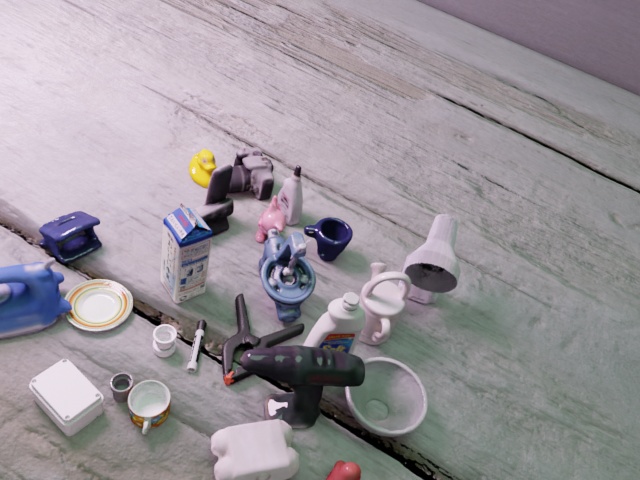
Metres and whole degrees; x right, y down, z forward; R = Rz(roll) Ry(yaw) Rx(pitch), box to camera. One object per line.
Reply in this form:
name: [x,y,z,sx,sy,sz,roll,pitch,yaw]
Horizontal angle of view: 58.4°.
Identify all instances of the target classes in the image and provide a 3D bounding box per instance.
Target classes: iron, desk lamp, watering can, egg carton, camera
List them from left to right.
iron: [-0.608,0.104,1.064,0.259,0.141,0.118,-13,52,-28]
camera: [-0.200,-0.180,1.499,0.137,0.101,0.143,-10,51,-26]
egg carton: [-0.113,0.377,1.007,0.150,0.069,0.107,-3,48,-21]
watering can: [0.131,0.127,1.239,0.101,0.194,0.172,-11,51,-26]
desk lamp: [0.257,0.054,1.336,0.118,0.213,0.203,20,44,3]

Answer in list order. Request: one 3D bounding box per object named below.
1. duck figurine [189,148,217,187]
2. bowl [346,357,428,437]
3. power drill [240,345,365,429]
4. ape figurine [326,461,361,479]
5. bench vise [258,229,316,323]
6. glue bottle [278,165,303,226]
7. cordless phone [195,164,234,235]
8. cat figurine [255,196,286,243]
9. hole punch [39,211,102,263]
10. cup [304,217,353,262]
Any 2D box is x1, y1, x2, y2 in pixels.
duck figurine: [-0.301,-0.200,1.497,0.078,0.086,0.104,-16,54,-30]
bowl: [0.124,0.321,1.133,0.167,0.075,0.167,9,45,-9]
power drill: [-0.041,0.264,1.041,0.230,0.208,0.075,1,47,-17]
ape figurine: [0.046,0.420,1.000,0.076,0.092,0.077,-1,47,-19]
bench vise: [-0.084,0.043,1.234,0.122,0.220,0.207,-20,55,-32]
glue bottle: [-0.069,-0.119,1.430,0.037,0.173,0.078,-24,57,-34]
cordless phone: [-0.268,-0.095,1.334,0.094,0.185,0.148,39,48,20]
cat figurine: [-0.115,-0.052,1.389,0.067,0.118,0.127,10,45,-8]
hole punch: [-0.543,-0.020,1.241,0.101,0.091,0.109,39,48,20]
cup: [0.013,0.005,1.391,0.118,0.095,0.091,7,45,-11]
